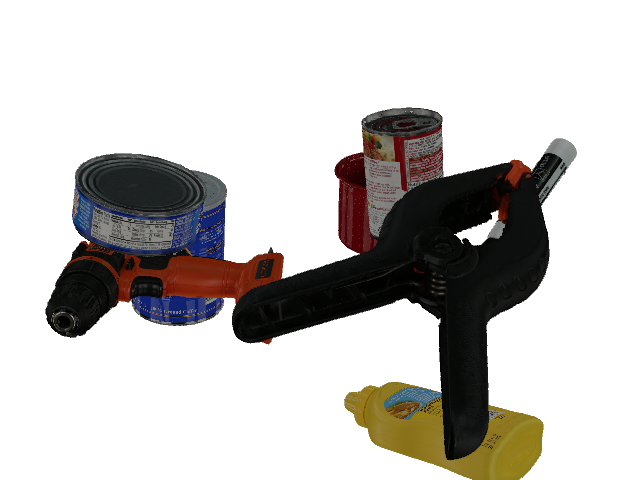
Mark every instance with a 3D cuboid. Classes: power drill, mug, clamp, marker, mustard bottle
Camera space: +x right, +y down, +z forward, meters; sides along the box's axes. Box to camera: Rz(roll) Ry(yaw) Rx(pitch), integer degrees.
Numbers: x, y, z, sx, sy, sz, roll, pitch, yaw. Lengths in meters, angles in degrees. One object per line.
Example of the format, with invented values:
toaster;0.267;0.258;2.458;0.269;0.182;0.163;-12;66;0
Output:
power drill;-0.129;0.042;0.920;0.187;0.057;0.184;9;21;0
mug;0.072;-0.037;1.109;0.117;0.081;0.093;-4;30;-10
clamp;0.058;0.023;0.480;0.120;0.039;0.171;38;56;24
marker;0.131;-0.020;0.694;0.020;0.121;0.020;31;-26;16
mustard bottle;0.102;0.172;0.995;0.192;0.058;0.096;11;18;38

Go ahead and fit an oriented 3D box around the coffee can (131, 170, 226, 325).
coffee can;-0.154;0.007;1.157;0.103;0.140;0.103;3;27;-2

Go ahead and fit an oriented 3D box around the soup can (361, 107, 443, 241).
soup can;0.072;-0.054;0.909;0.068;0.102;0.068;-5;23;2

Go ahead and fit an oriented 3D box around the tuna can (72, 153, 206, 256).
tuna can;-0.119;-0.024;0.702;0.086;0.034;0.086;10;27;-5
